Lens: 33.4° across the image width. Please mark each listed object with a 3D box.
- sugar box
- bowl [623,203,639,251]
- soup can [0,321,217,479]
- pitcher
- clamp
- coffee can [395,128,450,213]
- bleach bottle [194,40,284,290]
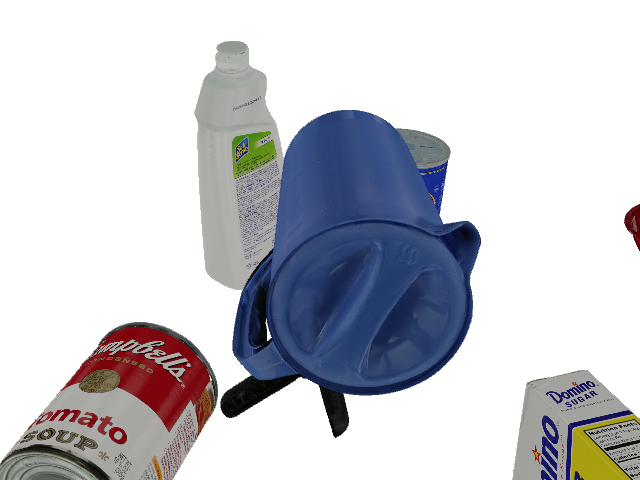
[{"bbox_3d":[0.155,0.148,0.511,0.048,0.093,0.176,-9,27,-22],"label":"sugar box"},{"bbox_3d":[0.403,0.005,1.129,0.162,0.055,0.162,-3,23,1],"label":"bowl"},{"bbox_3d":[-0.098,0.094,0.501,0.069,0.068,0.102,0,27,19],"label":"soup can"},{"bbox_3d":[0.018,-0.001,0.786,0.149,0.145,0.243,6,26,-6],"label":"pitcher"},{"bbox_3d":[-0.001,0.116,0.985,0.120,0.039,0.171,17,45,25],"label":"clamp"},{"bbox_3d":[0.093,-0.049,1.264,0.103,0.140,0.103,4,28,-2],"label":"coffee can"},{"bbox_3d":[-0.074,-0.077,1.050,0.068,0.251,0.102,26,43,33],"label":"bleach bottle"}]
